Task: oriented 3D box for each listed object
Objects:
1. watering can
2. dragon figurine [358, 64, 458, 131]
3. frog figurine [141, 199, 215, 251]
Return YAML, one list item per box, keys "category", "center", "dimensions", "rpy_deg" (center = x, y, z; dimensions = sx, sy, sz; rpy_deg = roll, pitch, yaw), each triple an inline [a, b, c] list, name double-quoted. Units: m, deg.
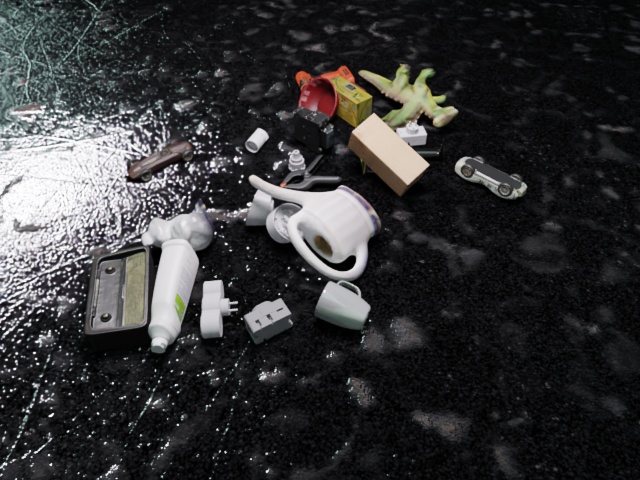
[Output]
- category: "watering can"
  center: [0.004, -0.063, 1.245]
  dimensions: [0.227, 0.102, 0.350]
  rpy_deg: [-34, 79, -33]
- category: "dragon figurine"
  center: [0.260, -0.451, 1.675]
  dimensions: [0.412, 0.119, 0.247]
  rpy_deg: [17, 56, 28]
- category: "frog figurine"
  center: [-0.338, -0.013, 1.231]
  dimensions: [0.161, 0.122, 0.137]
  rpy_deg: [-33, 13, -24]
